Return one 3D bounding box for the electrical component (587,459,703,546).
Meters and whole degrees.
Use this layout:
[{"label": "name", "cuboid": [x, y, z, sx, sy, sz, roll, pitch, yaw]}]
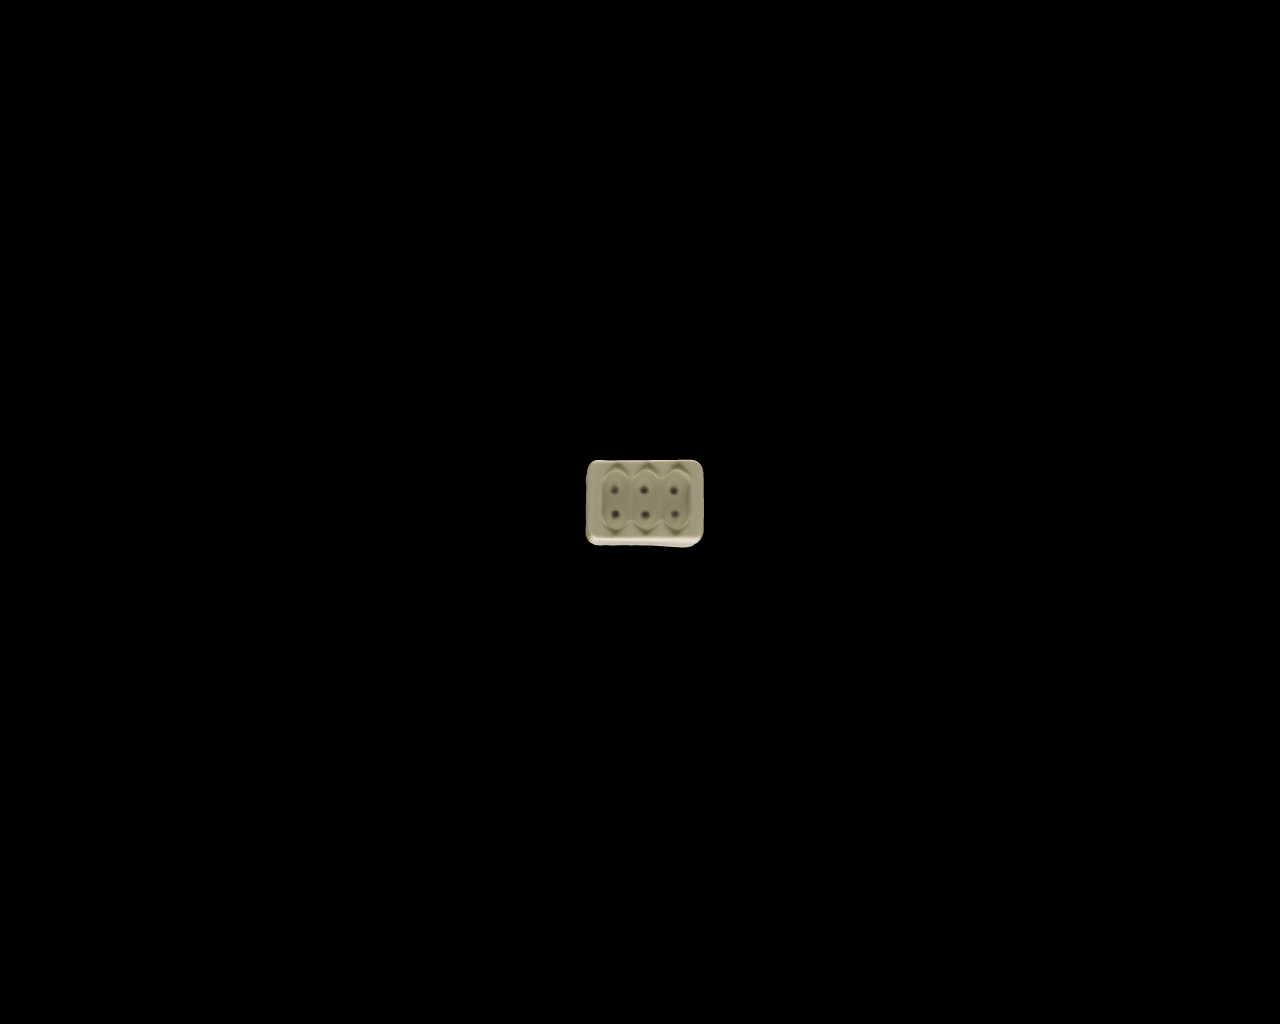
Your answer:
[{"label": "electrical component", "cuboid": [0.001, -0.003, 0.650, 0.066, 0.047, 0.076, 1, -7, -5]}]
